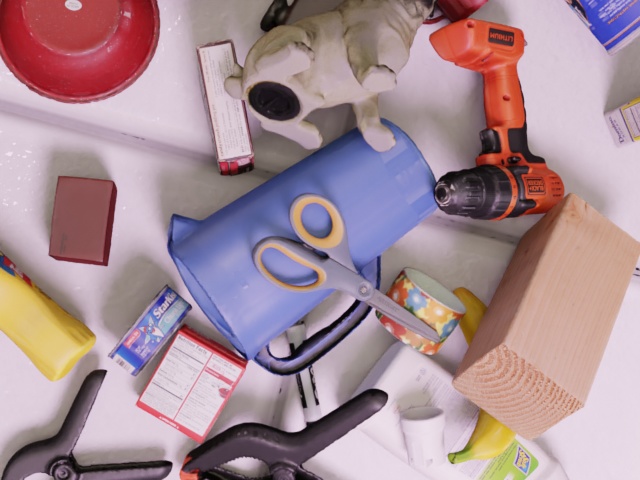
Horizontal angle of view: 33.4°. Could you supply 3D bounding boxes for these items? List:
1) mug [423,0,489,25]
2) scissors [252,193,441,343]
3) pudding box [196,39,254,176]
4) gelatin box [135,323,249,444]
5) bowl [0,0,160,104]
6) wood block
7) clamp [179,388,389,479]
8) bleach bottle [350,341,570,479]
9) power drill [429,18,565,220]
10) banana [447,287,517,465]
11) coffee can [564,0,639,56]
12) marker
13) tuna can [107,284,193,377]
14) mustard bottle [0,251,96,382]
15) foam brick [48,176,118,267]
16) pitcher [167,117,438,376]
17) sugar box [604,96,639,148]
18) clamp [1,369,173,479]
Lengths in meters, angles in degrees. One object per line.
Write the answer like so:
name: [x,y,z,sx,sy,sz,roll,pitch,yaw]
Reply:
mug: [0.129,-0.259,1.048,0.117,0.093,0.081,-38,96,21]
scissors: [0.036,0.023,0.939,0.201,0.016,0.096,17,91,-24]
pudding box: [-0.088,-0.122,1.006,0.039,0.090,0.113,-12,86,-6]
gelatin box: [-0.120,0.134,1.004,0.073,0.030,0.089,30,99,-3]
bowl: [-0.233,-0.214,1.015,0.162,0.055,0.162,1,85,-7]
wood block: [0.210,0.067,0.978,0.091,0.090,0.205,36,50,-3]
clamp: [-0.026,0.203,0.987,0.210,0.036,0.164,4,114,7]
bleach bottle: [0.146,0.209,1.021,0.251,0.068,0.102,39,79,-4]
power drill: [0.156,-0.110,1.010,0.184,0.057,0.187,-3,82,-49]
banana: [0.156,0.129,0.998,0.069,0.037,0.197,26,43,-20]
coffee can: [0.282,-0.268,1.052,0.102,0.103,0.140,-41,91,-8]
marker: [-0.012,0.142,1.030,0.020,0.020,0.121,-11,87,-7]
tuna can: [-0.156,0.084,0.985,0.033,0.086,0.086,39,83,-4]
mustard bottle: [-0.290,0.045,0.968,0.191,0.096,0.058,43,83,-1]
foam brick: [-0.222,-0.018,1.003,0.053,0.051,0.078,7,85,-5]
pitcher: [-0.007,0.001,0.993,0.242,0.149,0.145,-35,56,-11]
sugar box: [0.348,-0.133,1.012,0.093,0.176,0.048,-21,86,-7]
clamp: [-0.236,0.201,0.991,0.171,0.039,0.120,-26,87,-7]
